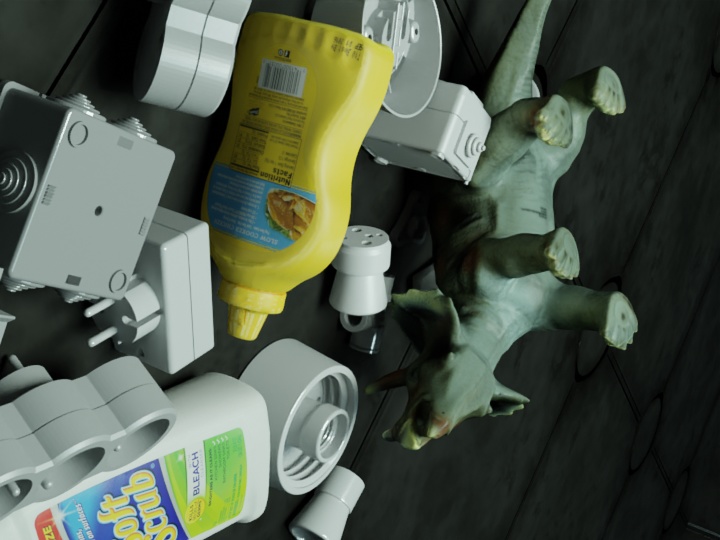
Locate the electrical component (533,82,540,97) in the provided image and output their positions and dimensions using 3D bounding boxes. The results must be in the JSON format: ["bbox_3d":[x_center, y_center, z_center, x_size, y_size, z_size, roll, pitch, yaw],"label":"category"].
[{"bbox_3d":[0.117,-0.104,0.940,0.073,0.052,0.138,-46,152,-82],"label":"electrical component"}]

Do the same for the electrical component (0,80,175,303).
[{"bbox_3d":[-0.146,-0.035,0.533,0.100,0.048,0.099,20,91,-62],"label":"electrical component"}]

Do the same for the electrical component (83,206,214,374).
[{"bbox_3d":[-0.125,0.017,0.601,0.076,0.047,0.083,-34,134,-47],"label":"electrical component"}]

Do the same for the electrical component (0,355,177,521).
[{"bbox_3d":[-0.166,0.073,0.544,0.138,0.073,0.052,-19,153,-49],"label":"electrical component"}]

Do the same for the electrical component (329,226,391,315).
[{"bbox_3d":[0.000,0.000,0.807,0.045,0.045,0.055,-31,132,-49],"label":"electrical component"}]

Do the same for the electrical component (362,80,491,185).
[{"bbox_3d":[0.050,-0.106,0.776,0.062,0.096,0.061,33,76,-60],"label":"electrical component"}]

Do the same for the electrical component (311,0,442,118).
[{"bbox_3d":[0.013,-0.157,0.717,0.099,0.064,0.099,-37,136,-45],"label":"electrical component"}]

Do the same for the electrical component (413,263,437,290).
[{"bbox_3d":[0.084,0.024,0.947,0.096,0.061,0.061,-38,138,-44],"label":"electrical component"}]

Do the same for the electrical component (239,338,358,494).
[{"bbox_3d":[-0.043,0.110,0.781,0.108,0.060,0.108,-37,136,-45],"label":"electrical component"}]

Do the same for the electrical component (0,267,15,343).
[{"bbox_3d":[-0.195,0.030,0.473,0.042,0.064,0.081,18,91,-60],"label":"electrical component"}]

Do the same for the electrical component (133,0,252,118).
[{"bbox_3d":[-0.095,-0.153,0.547,0.074,0.052,0.138,11,104,-27],"label":"electrical component"}]

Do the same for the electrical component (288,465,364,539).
[{"bbox_3d":[-0.025,0.194,0.884,0.065,0.044,0.044,-58,149,-31],"label":"electrical component"}]
